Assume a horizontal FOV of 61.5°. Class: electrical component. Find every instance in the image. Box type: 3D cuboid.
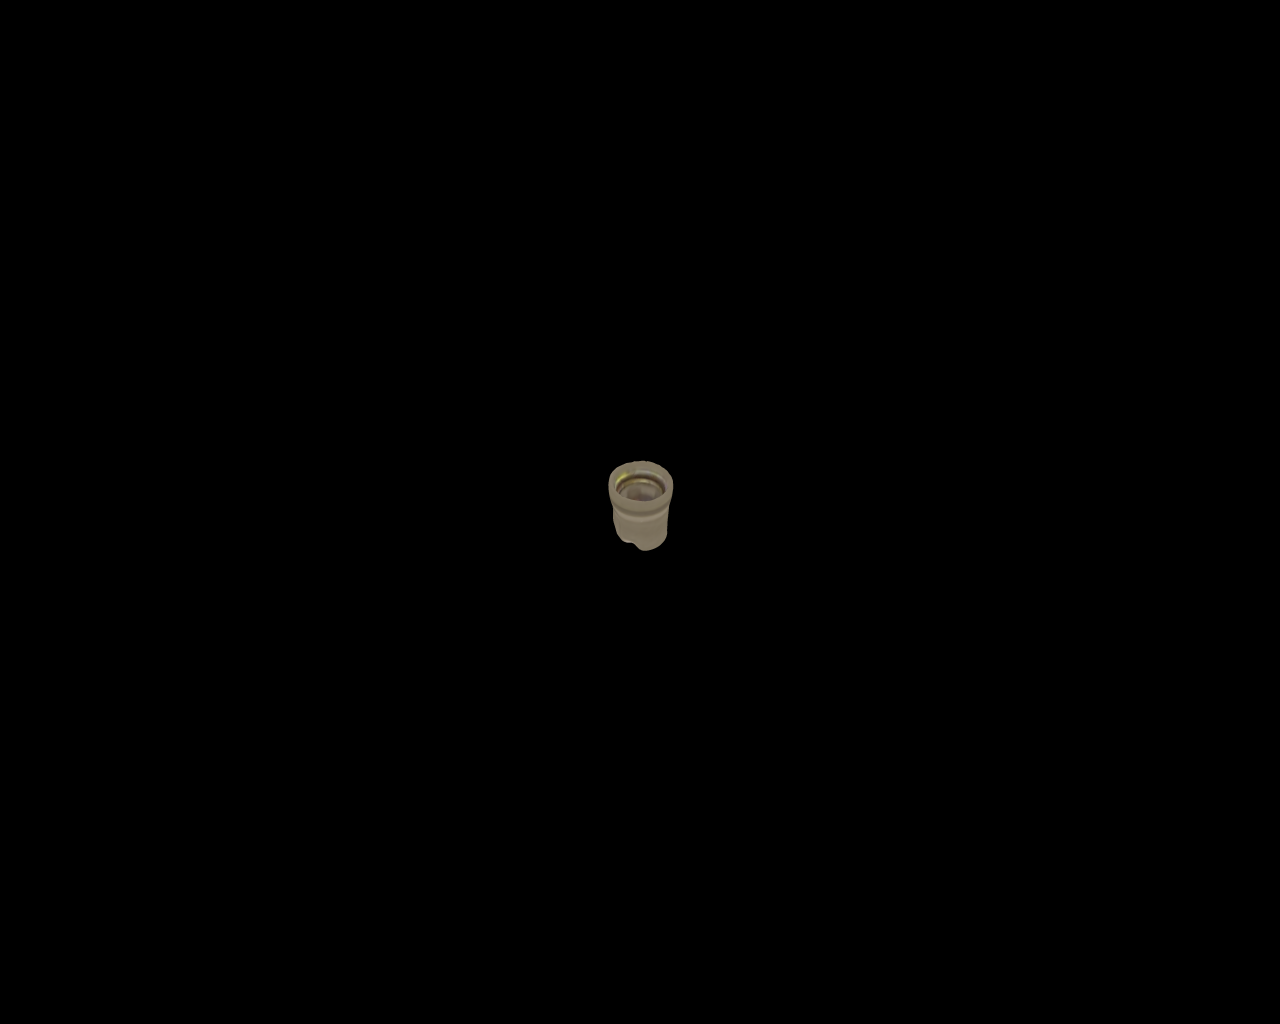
[{"bbox_3d":[0.001,-0.003,0.650,0.040,0.046,0.040,0,43,0],"label":"electrical component"}]
